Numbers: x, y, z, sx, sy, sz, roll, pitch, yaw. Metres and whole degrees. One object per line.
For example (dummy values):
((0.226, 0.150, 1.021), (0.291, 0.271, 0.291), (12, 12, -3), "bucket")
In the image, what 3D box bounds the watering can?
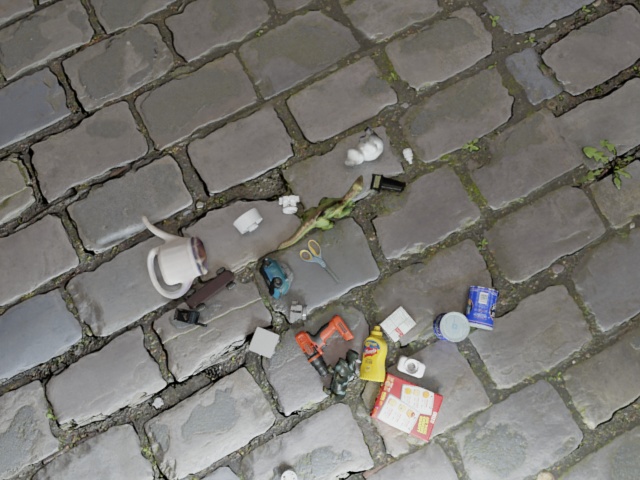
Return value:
((-0.550, 0.041, 1.949), (0.224, 0.103, 0.351), (-17, 78, -3), "watering can")

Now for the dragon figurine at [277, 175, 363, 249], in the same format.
((0.006, -0.096, 1.901), (0.412, 0.241, 0.122), (-39, 86, -8), "dragon figurine")

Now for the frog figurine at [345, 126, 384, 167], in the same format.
((0.173, -0.339, 1.994), (0.121, 0.136, 0.162), (38, 60, -20), "frog figurine")
